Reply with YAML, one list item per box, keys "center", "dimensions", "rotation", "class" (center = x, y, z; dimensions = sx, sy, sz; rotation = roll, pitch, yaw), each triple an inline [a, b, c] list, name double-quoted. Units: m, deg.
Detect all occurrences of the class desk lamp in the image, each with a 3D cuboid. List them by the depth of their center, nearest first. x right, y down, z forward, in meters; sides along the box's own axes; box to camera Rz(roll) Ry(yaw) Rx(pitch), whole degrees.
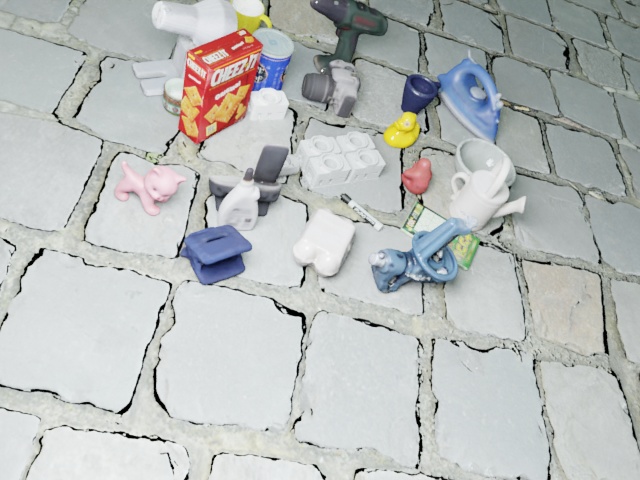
- center: [-0.304, -0.442, 1.292]
  dimensions: [0.204, 0.213, 0.117]
  rotation: [-17, 63, -30]
  class: "desk lamp"

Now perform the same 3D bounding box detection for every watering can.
- center: [0.396, -0.113, 1.337]
  dimensions: [0.173, 0.194, 0.101]
  rotation: [12, 52, -13]
  class: "watering can"

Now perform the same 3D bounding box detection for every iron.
- center: [0.444, -0.404, 1.601]
  dimensions: [0.119, 0.141, 0.258]
  rotation: [-15, 62, -29]
  class: "iron"

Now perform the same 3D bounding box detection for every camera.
- center: [0.026, -0.403, 1.464]
  dimensions: [0.137, 0.100, 0.143]
  rotation: [6, 54, -17]
  class: "camera"

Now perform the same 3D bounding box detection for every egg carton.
- center: [0.011, 0.004, 1.182]
  dimensions: [0.107, 0.069, 0.150]
  rotation: [27, 50, -1]
  class: "egg carton"

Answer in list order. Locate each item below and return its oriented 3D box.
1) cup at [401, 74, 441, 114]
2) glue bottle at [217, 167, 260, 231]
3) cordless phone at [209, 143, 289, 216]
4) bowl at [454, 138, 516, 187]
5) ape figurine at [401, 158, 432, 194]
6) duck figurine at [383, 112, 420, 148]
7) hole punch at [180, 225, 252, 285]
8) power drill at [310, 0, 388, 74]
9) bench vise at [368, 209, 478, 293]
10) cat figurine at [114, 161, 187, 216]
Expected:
- center: [0.268, -0.388, 1.551]
  dimensions: [0.118, 0.095, 0.091]
  rotation: [-19, 64, -31]
  class: "cup"
- center: [-0.150, -0.081, 1.114]
  dimensions: [0.078, 0.173, 0.037]
  rotation: [2, 55, -19]
  class: "glue bottle"
- center: [-0.142, -0.138, 1.151]
  dimensions: [0.148, 0.185, 0.094]
  rotation: [0, 55, -21]
  class: "cordless phone"
- center: [0.409, -0.177, 1.465]
  dimensions: [0.168, 0.074, 0.167]
  rotation: [11, 53, -14]
  class: "bowl"
- center: [0.240, -0.161, 1.377]
  dimensions: [0.078, 0.092, 0.076]
  rotation: [9, 53, -15]
  class: "ape figurine"
- center: [0.220, -0.291, 1.468]
  dimensions: [0.105, 0.086, 0.077]
  rotation: [-21, 65, -32]
  class: "duck figurine"
- center: [-0.196, 0.015, 1.079]
  dimensions: [0.109, 0.091, 0.101]
  rotation: [-20, 64, -31]
  class: "hole punch"
- center: [0.056, -0.539, 1.505]
  dimensions: [0.230, 0.208, 0.075]
  rotation: [-5, 57, -24]
  class: "power drill"
- center: [0.211, 0.032, 1.142]
  dimensions: [0.208, 0.219, 0.121]
  rotation: [-18, 64, -31]
  class: "bench vise"
- center: [-0.327, -0.113, 1.104]
  dimensions: [0.128, 0.117, 0.067]
  rotation: [24, 50, -3]
  class: "cat figurine"
